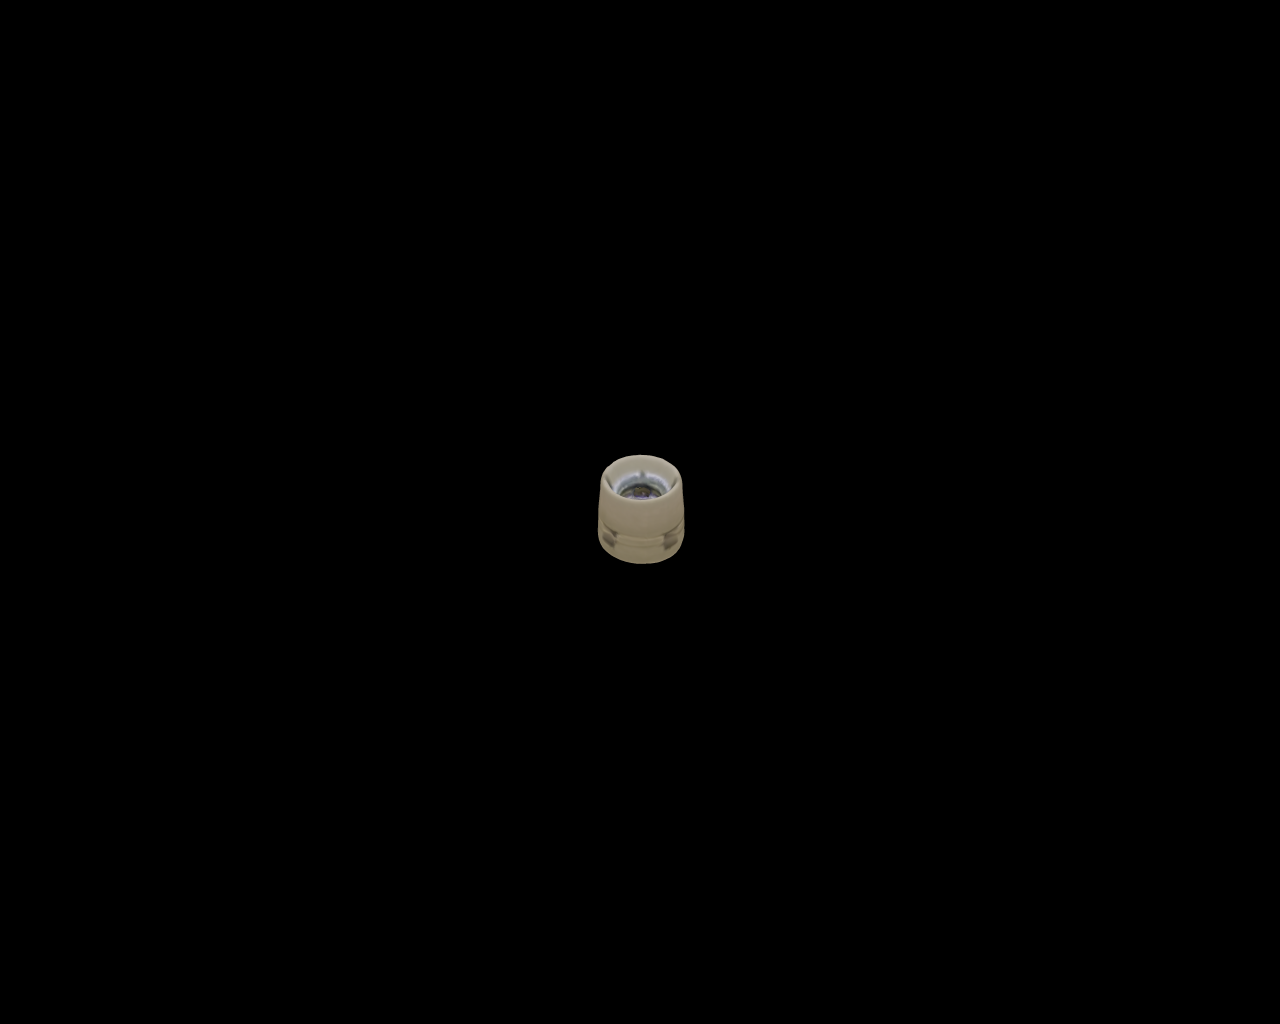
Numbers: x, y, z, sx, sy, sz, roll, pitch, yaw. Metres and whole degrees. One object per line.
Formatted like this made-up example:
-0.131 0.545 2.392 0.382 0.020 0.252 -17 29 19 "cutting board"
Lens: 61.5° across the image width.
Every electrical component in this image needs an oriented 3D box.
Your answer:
0.001 -0.003 0.650 0.055 0.047 0.055 0 38 0 "electrical component"
